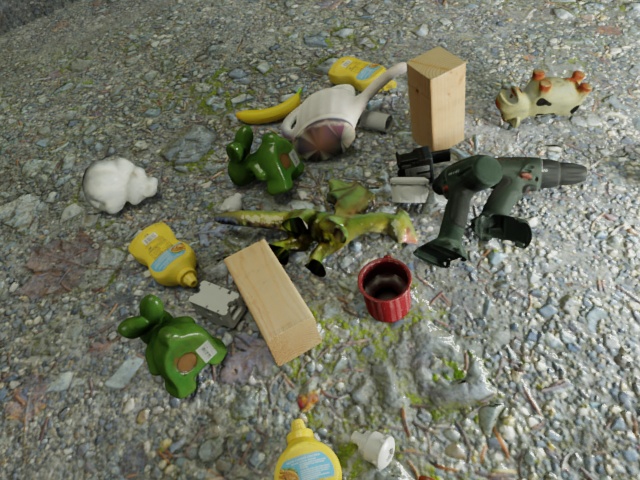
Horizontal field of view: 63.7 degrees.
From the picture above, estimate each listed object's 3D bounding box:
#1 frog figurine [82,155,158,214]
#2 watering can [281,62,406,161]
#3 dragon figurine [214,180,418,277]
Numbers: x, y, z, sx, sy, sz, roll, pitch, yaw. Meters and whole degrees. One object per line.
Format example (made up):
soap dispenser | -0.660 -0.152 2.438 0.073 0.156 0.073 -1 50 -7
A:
frog figurine | -0.476 -0.125 1.226 0.160 0.122 0.137 20 89 18
watering can | 0.051 -0.310 1.241 0.345 0.102 0.230 -18 44 22
dragon figurine | 0.003 -0.054 1.074 0.412 0.119 0.247 19 40 25
